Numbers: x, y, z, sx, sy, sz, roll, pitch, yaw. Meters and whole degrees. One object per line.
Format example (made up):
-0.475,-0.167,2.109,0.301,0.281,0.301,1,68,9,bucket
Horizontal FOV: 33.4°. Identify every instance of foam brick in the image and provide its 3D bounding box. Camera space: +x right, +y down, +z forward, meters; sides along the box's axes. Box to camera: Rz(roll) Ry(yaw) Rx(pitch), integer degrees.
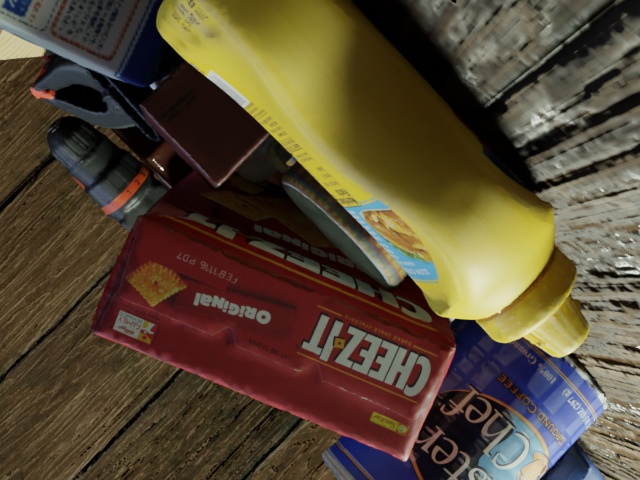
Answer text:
-0.040,-0.069,0.500,0.053,0.078,0.051,47,177,-6,foam brick

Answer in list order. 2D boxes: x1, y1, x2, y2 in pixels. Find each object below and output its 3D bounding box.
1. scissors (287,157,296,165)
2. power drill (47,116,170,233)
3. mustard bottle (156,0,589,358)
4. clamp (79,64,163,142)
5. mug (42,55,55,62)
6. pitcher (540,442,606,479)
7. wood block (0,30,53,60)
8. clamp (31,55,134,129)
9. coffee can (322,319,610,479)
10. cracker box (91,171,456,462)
-0.019,-0.047,0.839,0.096,0.016,0.202,47,172,14,scissors
-0.174,-0.044,0.952,0.184,0.057,0.188,46,175,-19,power drill
0.028,-0.028,0.383,0.191,0.058,0.096,45,177,-9,mustard bottle
-0.163,-0.143,0.580,0.164,0.210,0.036,0,178,-26,clamp
-0.182,-0.161,0.898,0.117,0.081,0.093,39,173,46,mug
0.116,0.243,0.880,0.145,0.242,0.149,42,169,47,pitcher
-0.262,-0.232,0.757,0.206,0.090,0.090,44,-159,5,wood block
-0.136,-0.105,0.802,0.172,0.039,0.120,6,141,32,clamp
0.085,0.114,0.633,0.103,0.140,0.103,44,176,4,coffee can
-0.017,0.025,0.596,0.164,0.072,0.213,22,-169,-2,cracker box
